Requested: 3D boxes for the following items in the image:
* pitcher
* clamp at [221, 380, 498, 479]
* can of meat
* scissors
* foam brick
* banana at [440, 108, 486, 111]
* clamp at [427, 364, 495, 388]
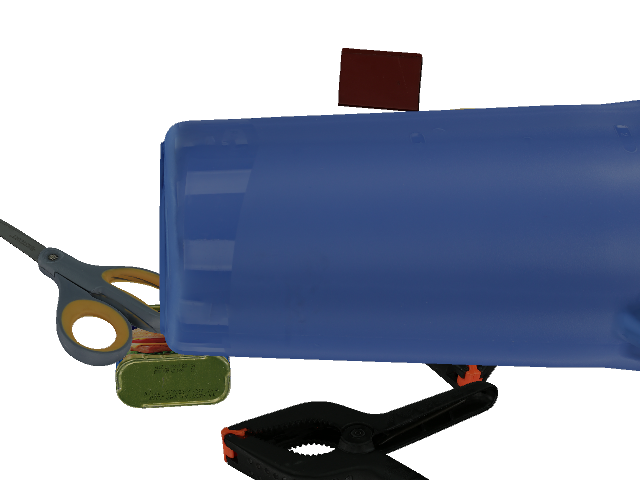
[{"bbox_3d":[0.045,-0.008,0.515,0.242,0.145,0.149,0,-7,-8],"label":"pitcher"},{"bbox_3d":[0.034,0.149,0.780,0.210,0.036,0.164,5,29,14],"label":"clamp"},{"bbox_3d":[-0.128,0.100,0.931,0.102,0.057,0.084,-3,28,-6],"label":"can of meat"},{"bbox_3d":[-0.184,0.029,0.716,0.202,0.016,0.096,18,40,15],"label":"scissors"},{"bbox_3d":[0.056,-0.151,1.006,0.078,0.051,0.053,5,15,3],"label":"foam brick"},{"bbox_3d":[0.094,-0.059,0.723,0.037,0.069,0.198,43,-13,-33],"label":"banana"},{"bbox_3d":[0.126,0.066,0.936,0.120,0.039,0.171,-9,41,-9],"label":"clamp"}]
